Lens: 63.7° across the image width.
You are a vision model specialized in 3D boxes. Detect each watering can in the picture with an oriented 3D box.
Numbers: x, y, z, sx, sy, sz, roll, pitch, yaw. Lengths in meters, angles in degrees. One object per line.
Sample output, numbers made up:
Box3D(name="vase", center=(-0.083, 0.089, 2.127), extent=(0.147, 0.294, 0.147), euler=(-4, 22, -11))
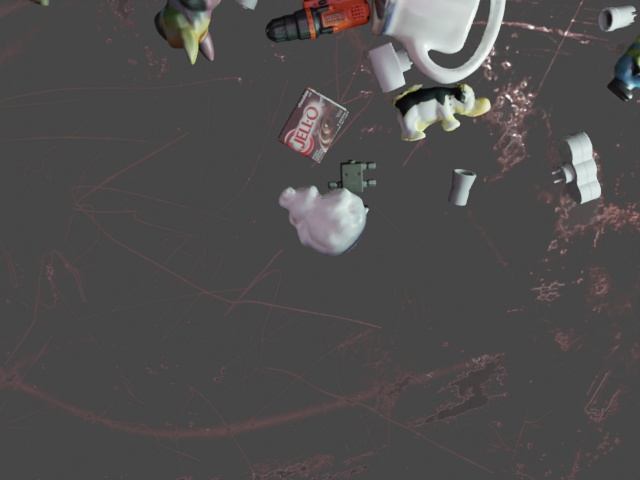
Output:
Box3D(name="watering can", center=(0.207, -0.443, 0.860), extent=(0.224, 0.104, 0.346), euler=(12, 94, -6))

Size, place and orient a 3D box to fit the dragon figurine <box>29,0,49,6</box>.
Box3D(name="dragon figurine", center=(-0.559, -0.425, 0.719), extent=(0.244, 0.417, 0.119), euler=(-12, 134, -39))

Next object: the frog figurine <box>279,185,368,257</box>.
Box3D(name="frog figurine", center=(0.003, -0.048, 0.964), extent=(0.158, 0.126, 0.135), euler=(33, 124, -25))
